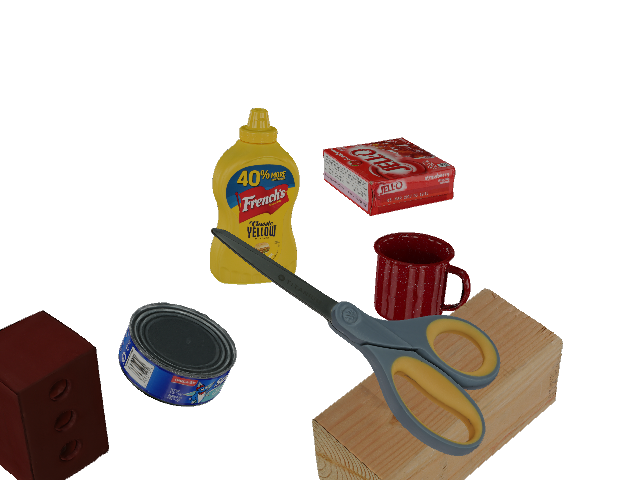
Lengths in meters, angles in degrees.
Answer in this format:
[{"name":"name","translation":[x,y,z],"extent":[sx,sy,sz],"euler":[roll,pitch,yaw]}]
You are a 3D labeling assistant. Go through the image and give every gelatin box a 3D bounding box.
[{"name":"gelatin box","translation":[0.052,-0.052,0.836],"extent":[0.073,0.030,0.089],"euler":[-11,25,-21]}]

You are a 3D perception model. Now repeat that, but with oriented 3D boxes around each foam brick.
[{"name":"foam brick","translation":[-0.156,0.089,0.593],"extent":[0.051,0.078,0.052],"euler":[27,42,35]}]

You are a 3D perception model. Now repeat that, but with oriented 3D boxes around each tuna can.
[{"name":"tuna can","translation":[-0.110,0.087,0.816],"extent":[0.086,0.034,0.086],"euler":[20,27,-11]}]

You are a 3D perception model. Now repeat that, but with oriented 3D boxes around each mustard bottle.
[{"name":"mustard bottle","translation":[-0.071,-0.050,1.174],"extent":[0.096,0.192,0.058],"euler":[-4,19,-20]}]

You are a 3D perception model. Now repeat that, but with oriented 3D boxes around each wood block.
[{"name":"wood block","translation":[0.101,0.143,0.905],"extent":[0.205,0.090,0.091],"euler":[-33,50,-26]}]

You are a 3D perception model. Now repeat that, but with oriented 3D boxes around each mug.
[{"name":"mug","translation":[0.116,0.048,1.231],"extent":[0.117,0.081,0.093],"euler":[12,25,19]}]

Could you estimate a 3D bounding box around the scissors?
[{"name":"scissors","translation":[0.032,0.043,0.651],"extent":[0.096,0.202,0.016],"euler":[-38,-9,-37]}]
